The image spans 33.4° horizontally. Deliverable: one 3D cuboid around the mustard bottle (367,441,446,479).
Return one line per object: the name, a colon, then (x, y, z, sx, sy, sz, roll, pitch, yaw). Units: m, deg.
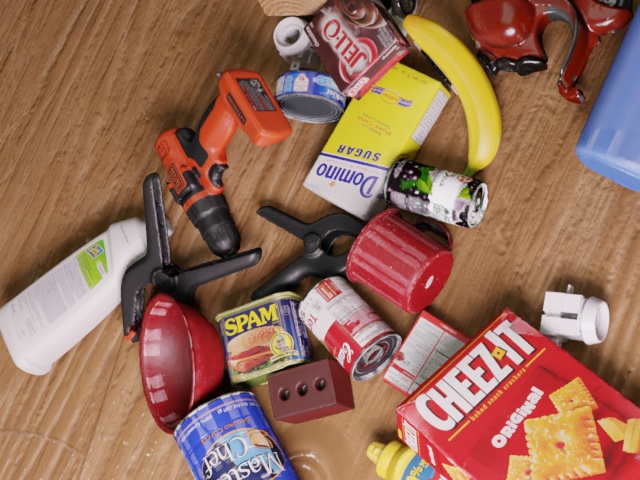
mustard bottle: (0.129, 0.253, 1.071, 0.192, 0.058, 0.096, 25, 77, 31)

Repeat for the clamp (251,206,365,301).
clamp: (-0.008, 0.002, 1.228, 0.172, 0.039, 0.120, -15, 72, 21)

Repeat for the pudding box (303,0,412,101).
pudding box: (0.041, -0.229, 1.214, 0.090, 0.039, 0.113, -42, 56, 24)

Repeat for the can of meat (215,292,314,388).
can of meat: (-0.061, 0.115, 1.210, 0.102, 0.057, 0.084, -20, 70, 21)

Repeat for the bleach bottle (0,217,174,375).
bleach bottle: (-0.285, 0.058, 1.335, 0.251, 0.068, 0.103, -36, 63, 10)

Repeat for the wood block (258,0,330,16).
wood block: (-0.013, -0.378, 1.283, 0.090, 0.090, 0.206, 4, 60, 26)

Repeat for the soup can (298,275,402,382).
soup can: (0.031, 0.095, 1.162, 0.068, 0.068, 0.102, -47, 60, 6)

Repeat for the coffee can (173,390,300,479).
coffee can: (-0.084, 0.250, 1.153, 0.103, 0.102, 0.140, -38, 62, 12)

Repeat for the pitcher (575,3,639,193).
pitcher: (0.362, -0.164, 1.050, 0.149, 0.144, 0.243, 28, 92, 43)

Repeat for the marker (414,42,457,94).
marker: (0.147, -0.191, 1.218, 0.020, 0.020, 0.121, -39, 62, 11)

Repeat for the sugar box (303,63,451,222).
sugar box: (0.064, -0.115, 1.222, 0.093, 0.048, 0.176, 30, 88, 30)

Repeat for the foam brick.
foam brick: (-0.009, 0.167, 1.170, 0.078, 0.051, 0.053, -19, 67, 20)

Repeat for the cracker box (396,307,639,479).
cracker box: (0.203, 0.187, 1.012, 0.164, 0.072, 0.214, -39, 58, -19)

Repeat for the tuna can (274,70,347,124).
tuna can: (-0.011, -0.168, 1.252, 0.086, 0.086, 0.034, 1, 74, 27)

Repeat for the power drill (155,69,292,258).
power drill: (-0.112, -0.094, 1.259, 0.188, 0.057, 0.184, -45, 67, 38)

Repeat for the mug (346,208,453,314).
mug: (0.096, 0.020, 1.148, 0.082, 0.093, 0.117, 34, 53, 28)

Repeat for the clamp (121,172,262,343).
clamp: (-0.186, 0.033, 1.270, 0.164, 0.036, 0.210, 42, 114, 3)

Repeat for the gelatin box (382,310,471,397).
gelatin box: (0.119, 0.131, 1.129, 0.073, 0.030, 0.089, 31, 89, 29)

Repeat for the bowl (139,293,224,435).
bowl: (-0.154, 0.140, 1.224, 0.162, 0.055, 0.162, 5, 96, 59)

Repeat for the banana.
banana: (0.153, -0.161, 1.163, 0.069, 0.037, 0.198, -19, 92, 1)
